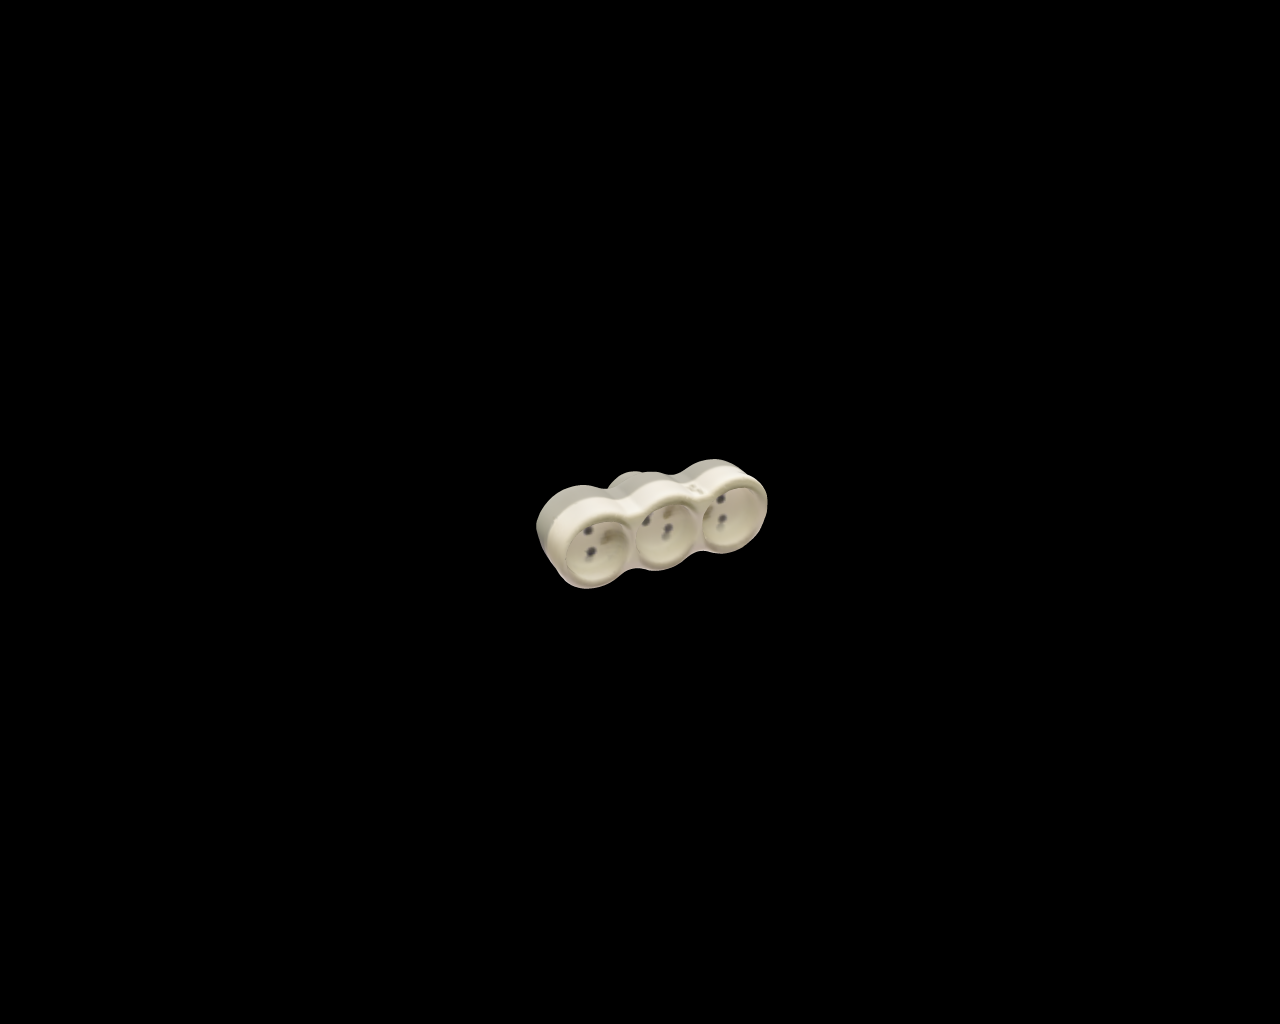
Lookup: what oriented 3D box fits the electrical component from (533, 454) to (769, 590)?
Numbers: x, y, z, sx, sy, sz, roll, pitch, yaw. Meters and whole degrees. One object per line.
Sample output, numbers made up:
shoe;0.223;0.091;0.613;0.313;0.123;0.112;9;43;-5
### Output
electrical component;0.001;-0.003;0.650;0.138;0.052;0.074;-13;32;-22
